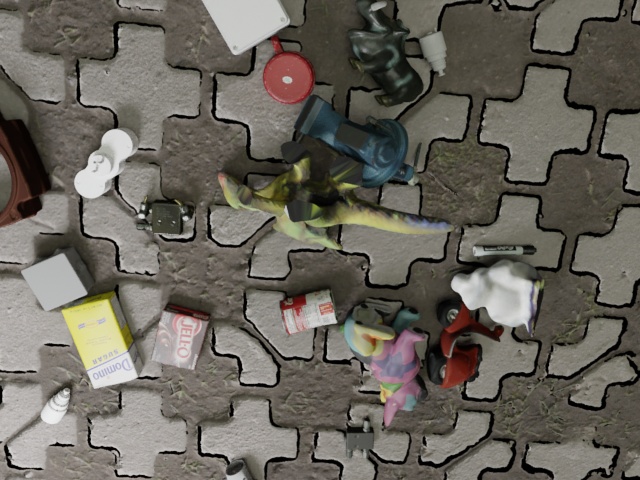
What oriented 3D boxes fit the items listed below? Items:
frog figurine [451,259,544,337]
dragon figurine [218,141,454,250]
[{"bbox_3d":[0.337,0.097,0.983,0.160,0.134,0.125,13,48,31],"label":"frog figurine"},{"bbox_3d":[0.003,-0.044,0.868,0.411,0.124,0.239,21,-15,9],"label":"dragon figurine"}]
